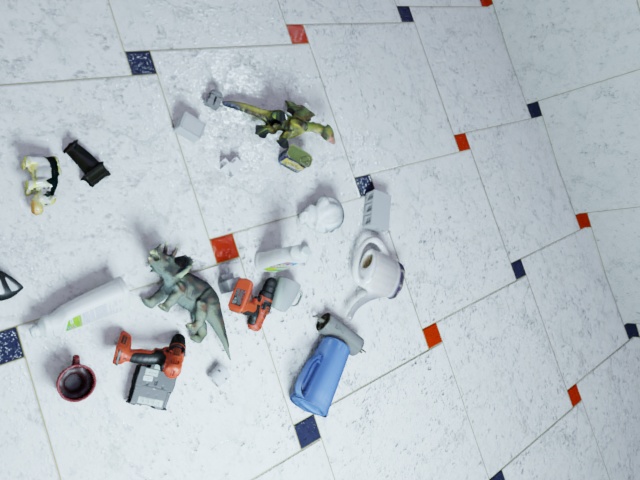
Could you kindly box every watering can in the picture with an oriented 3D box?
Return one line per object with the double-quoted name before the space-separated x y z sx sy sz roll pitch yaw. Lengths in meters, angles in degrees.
"watering can" 0.205 0.161 1.926 0.223 0.103 0.354 26 64 -26

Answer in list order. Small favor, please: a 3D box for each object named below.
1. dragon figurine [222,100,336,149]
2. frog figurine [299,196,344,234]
"dragon figurine" -0.128 -0.448 1.876 0.411 0.120 0.247 28 32 4
"frog figurine" 0.006 -0.094 1.865 0.159 0.123 0.137 8 93 -42
